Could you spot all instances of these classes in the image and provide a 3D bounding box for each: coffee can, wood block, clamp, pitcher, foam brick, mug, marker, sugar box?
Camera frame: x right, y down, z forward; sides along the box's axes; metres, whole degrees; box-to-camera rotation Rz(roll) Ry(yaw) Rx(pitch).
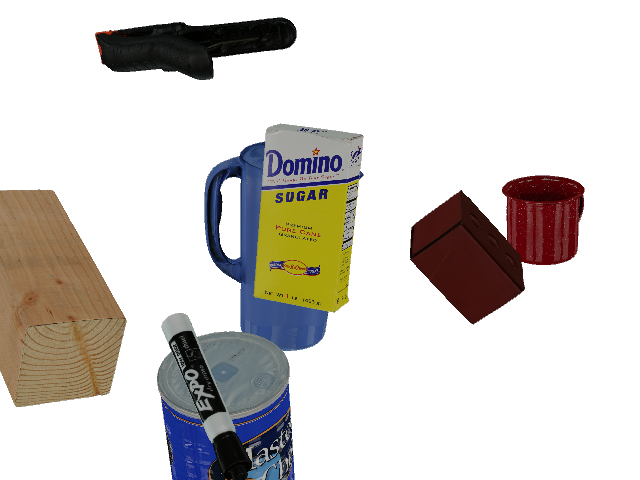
[{"bbox_3d":[-0.073,0.159,0.861,0.103,0.140,0.103,-2,32,1],"label":"coffee can"},{"bbox_3d":[-0.262,0.046,0.984,0.090,0.091,0.206,-4,36,-33],"label":"wood block"},{"bbox_3d":[-0.107,-0.158,0.859,0.172,0.039,0.120,15,25,41],"label":"clamp"},{"bbox_3d":[-0.049,0.007,1.298,0.149,0.243,0.144,18,25,28],"label":"pitcher"},{"bbox_3d":[0.112,0.013,0.812,0.051,0.078,0.053,-37,20,23],"label":"foam brick"},{"bbox_3d":[0.268,-0.026,1.251,0.117,0.081,0.093,-22,29,-37],"label":"mug"},{"bbox_3d":[-0.069,0.095,0.650,0.020,0.020,0.121,0,44,-34],"label":"marker"},{"bbox_3d":[-0.013,-0.023,1.068,0.093,0.176,0.048,9,16,19],"label":"sugar box"}]
